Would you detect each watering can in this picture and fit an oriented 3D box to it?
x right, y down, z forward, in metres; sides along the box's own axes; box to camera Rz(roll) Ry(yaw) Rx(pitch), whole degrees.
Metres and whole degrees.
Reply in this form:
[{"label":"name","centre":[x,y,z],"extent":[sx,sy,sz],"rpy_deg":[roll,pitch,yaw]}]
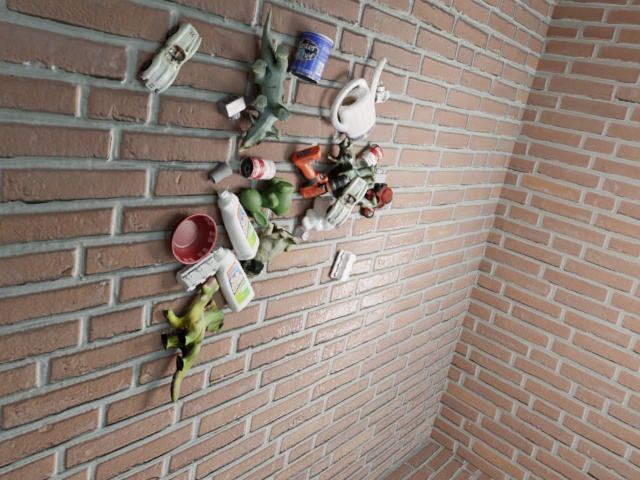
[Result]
[{"label":"watering can","centre":[0.162,-0.512,1.924],"extent":[0.353,0.105,0.219],"rpy_deg":[-47,140,-24]}]

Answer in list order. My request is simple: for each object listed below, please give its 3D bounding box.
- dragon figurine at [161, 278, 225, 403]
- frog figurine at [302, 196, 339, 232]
[{"label":"dragon figurine","centre":[-0.391,0.308,1.677],"extent":[0.245,0.123,0.403],"rpy_deg":[-22,127,-53]},{"label":"frog figurine","centre":[0.006,-0.098,1.943],"extent":[0.160,0.121,0.138],"rpy_deg":[-9,83,-39]}]
